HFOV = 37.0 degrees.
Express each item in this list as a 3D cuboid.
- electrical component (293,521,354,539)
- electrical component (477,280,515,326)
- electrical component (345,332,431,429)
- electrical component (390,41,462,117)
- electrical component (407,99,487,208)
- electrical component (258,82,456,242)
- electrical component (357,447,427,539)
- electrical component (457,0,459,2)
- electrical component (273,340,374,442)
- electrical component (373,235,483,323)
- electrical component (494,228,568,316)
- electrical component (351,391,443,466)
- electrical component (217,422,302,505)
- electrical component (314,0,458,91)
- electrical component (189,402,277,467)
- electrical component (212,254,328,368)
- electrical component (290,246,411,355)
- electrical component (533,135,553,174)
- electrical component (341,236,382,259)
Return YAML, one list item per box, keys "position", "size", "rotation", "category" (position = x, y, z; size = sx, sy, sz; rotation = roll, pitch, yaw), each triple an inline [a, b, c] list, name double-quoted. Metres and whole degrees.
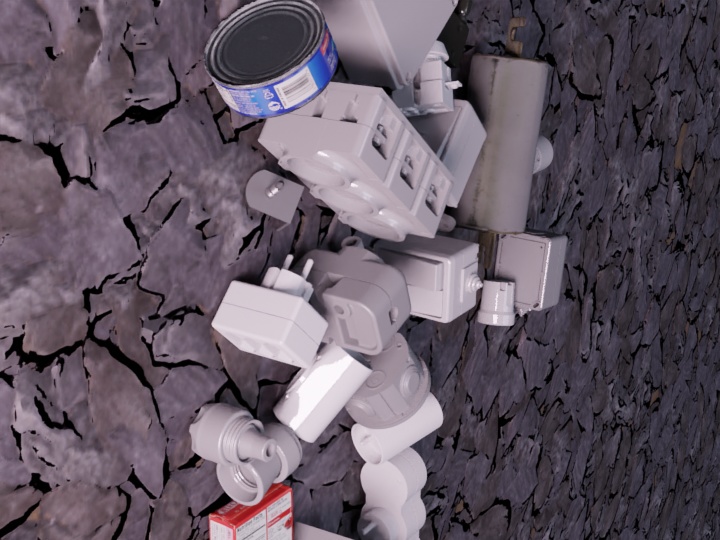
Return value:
- position: [-0.019, 0.272, 0.942]
  size: [0.057, 0.078, 0.113]
  rotation: [-67, 148, -22]
  category: "electrical component"
- position: [0.149, 0.035, 1.166]
  size: [0.040, 0.040, 0.046]
  rotation: [-2, 98, -58]
  category: "electrical component"
- position: [0.017, 0.093, 0.934]
  size: [0.080, 0.080, 0.051]
  rotation: [-60, 140, -26]
  category: "electrical component"
- position: [0.053, -0.164, 0.918]
  size: [0.048, 0.066, 0.055]
  rotation: [10, 76, -70]
  category: "electrical component"
- position: [0.066, -0.114, 0.953]
  size: [0.061, 0.062, 0.096]
  rotation: [49, 60, -53]
  category: "electrical component"
- position: [0.000, -0.080, 0.830]
  size: [0.150, 0.089, 0.061]
  rotation: [41, 66, -56]
  category: "electrical component"
- position: [0.023, 0.241, 1.022]
  size: [0.074, 0.052, 0.138]
  rotation: [-26, 123, -53]
  category: "electrical component"
- position: [0.071, -0.274, 0.915]
  size: [0.076, 0.047, 0.065]
  rotation: [-54, 142, -34]
  category: "electrical component"
- position: [-0.030, 0.093, 0.883]
  size: [0.077, 0.044, 0.079]
  rotation: [-51, -176, 5]
  category: "electrical component"
- position: [0.061, 0.006, 0.956]
  size: [0.061, 0.096, 0.061]
  rotation: [-26, 123, -52]
  category: "electrical component"
- position: [0.189, 0.004, 1.197]
  size: [0.061, 0.062, 0.096]
  rotation: [-12, 111, -57]
  category: "electrical component"
- position: [0.028, 0.128, 0.994]
  size: [0.077, 0.044, 0.079]
  rotation: [-27, 101, -32]
  category: "electrical component"
- position: [-0.077, 0.149, 0.834]
  size: [0.055, 0.045, 0.045]
  rotation: [-35, 130, -49]
  category: "electrical component"
- position: [0.020, -0.217, 0.845]
  size: [0.108, 0.056, 0.108]
  rotation: [-61, 145, -25]
  category: "electrical component"
- position: [-0.090, 0.123, 0.786]
  size: [0.043, 0.062, 0.043]
  rotation: [-28, 124, -52]
  category: "electrical component"
- position: [-0.059, 0.023, 0.796]
  size: [0.047, 0.066, 0.076]
  rotation: [50, 59, -53]
  category: "electrical component"
- position: [-0.011, 0.021, 0.845]
  size: [0.059, 0.095, 0.053]
  rotation: [-49, 139, -38]
  category: "electrical component"
- position: [0.176, -0.120, 1.150]
  size: [0.078, 0.040, 0.040]
  rotation: [-26, 122, -52]
  category: "electrical component"
- position: [0.000, 0.000, 0.906]
  size: [0.043, 0.043, 0.062]
  rotation: [-52, 140, -35]
  category: "electrical component"
